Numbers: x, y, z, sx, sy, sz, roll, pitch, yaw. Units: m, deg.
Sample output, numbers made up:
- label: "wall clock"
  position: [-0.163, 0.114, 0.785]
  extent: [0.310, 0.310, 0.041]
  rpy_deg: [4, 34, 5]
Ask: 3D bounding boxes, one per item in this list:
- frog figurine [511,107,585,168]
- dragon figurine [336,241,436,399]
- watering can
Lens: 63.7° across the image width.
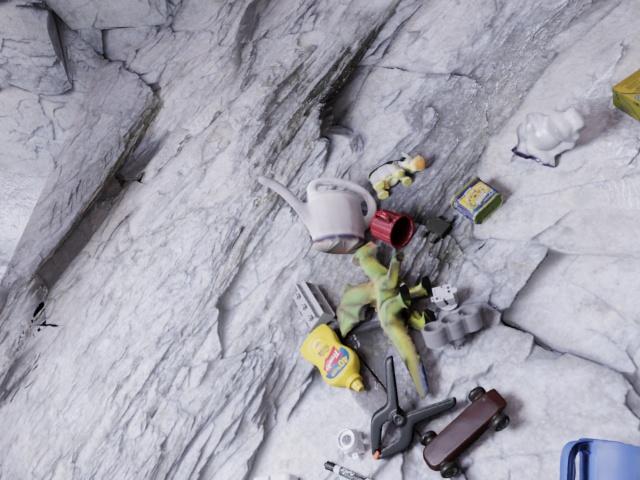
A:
- label: "frog figurine"
  position: [0.560, -0.268, 1.249]
  extent: [0.138, 0.156, 0.125]
  rpy_deg: [36, 45, 10]
- label: "dragon figurine"
  position: [0.143, 0.178, 1.249]
  extent: [0.240, 0.419, 0.121]
  rpy_deg: [-24, -37, 39]
- label: "watering can"
  position: [0.004, -0.070, 1.387]
  extent: [0.348, 0.228, 0.102]
  rpy_deg: [3, -24, -24]
